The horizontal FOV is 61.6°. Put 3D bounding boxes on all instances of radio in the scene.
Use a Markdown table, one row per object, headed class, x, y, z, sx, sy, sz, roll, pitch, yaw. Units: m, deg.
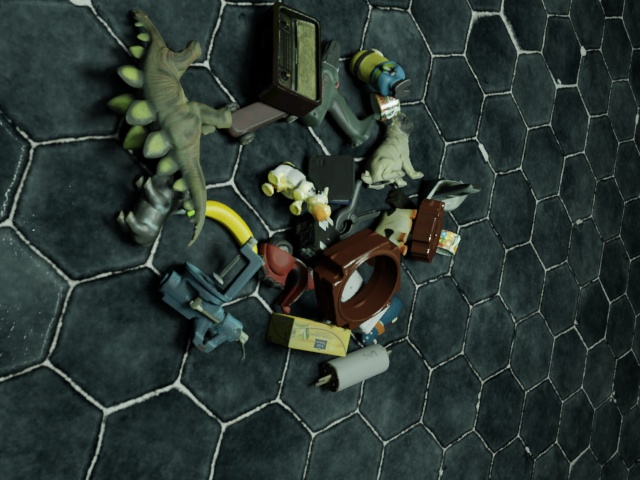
| class | x | y | z | sx | sy | sz | roll | pitch | yaw |
| --- | --- | --- | --- | --- | --- | --- | --- | --- | --- |
| radio | -0.068 | -0.398 | 1.184 | 0.131 | 0.073 | 0.229 | 13 | 66 | -36 |

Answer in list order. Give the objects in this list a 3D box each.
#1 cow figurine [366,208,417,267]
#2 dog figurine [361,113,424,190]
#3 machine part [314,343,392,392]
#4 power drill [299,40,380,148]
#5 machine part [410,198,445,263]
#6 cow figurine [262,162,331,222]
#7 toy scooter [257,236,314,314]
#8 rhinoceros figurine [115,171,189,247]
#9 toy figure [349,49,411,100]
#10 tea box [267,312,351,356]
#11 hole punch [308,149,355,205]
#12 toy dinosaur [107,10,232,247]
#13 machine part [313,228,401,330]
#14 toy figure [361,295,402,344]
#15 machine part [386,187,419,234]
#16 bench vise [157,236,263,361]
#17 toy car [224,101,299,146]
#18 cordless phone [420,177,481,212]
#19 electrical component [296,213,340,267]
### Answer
| class | x | y | z | sx | sy | sz | roll | pitch | yaw |
| --- | --- | --- | --- | --- | --- | --- | --- | --- | --- |
| cow figurine | 0.165 | -0.008 | 1.378 | 0.195 | 0.127 | 0.085 | -58 | 149 | -39 |
| dog figurine | 0.168 | -0.238 | 1.394 | 0.172 | 0.121 | 0.190 | -5 | 80 | -40 |
| machine part | 0.089 | 0.316 | 1.342 | 0.243 | 0.079 | 0.079 | -11 | 98 | -35 |
| power drill | 0.054 | -0.342 | 1.306 | 0.207 | 0.086 | 0.232 | 42 | 62 | -34 |
| machine part | 0.292 | -0.023 | 1.446 | 0.179 | 0.056 | 0.179 | 13 | 90 | -71 |
| cow figurine | -0.037 | -0.108 | 1.208 | 0.167 | 0.068 | 0.098 | 34 | 45 | 7 |
| toy scooter | -0.081 | 0.086 | 1.214 | 0.183 | 0.075 | 0.135 | 40 | 64 | -35 |
| rhinoceros figurine | -0.307 | -0.076 | 1.042 | 0.112 | 0.073 | 0.190 | 41 | 68 | -29 |
| toy figure | 0.145 | -0.408 | 1.317 | 0.089 | 0.180 | 0.082 | -7 | 135 | -34 |
| tea box | -0.025 | 0.219 | 1.244 | 0.169 | 0.098 | 0.068 | 20 | 80 | -37 |
| hole punch | 0.029 | -0.142 | 1.289 | 0.116 | 0.092 | 0.142 | 2 | 88 | 8 |
| toy dinosaur | -0.278 | -0.225 | 1.014 | 0.198 | 0.105 | 0.471 | -21 | 86 | -34 |
| machine part | 0.090 | 0.092 | 1.228 | 0.201 | 0.087 | 0.200 | -29 | 131 | -27 |
| toy figure | 0.156 | 0.210 | 1.403 | 0.154 | 0.064 | 0.057 | -45 | 154 | -22 |
| machine part | 0.235 | -0.082 | 1.471 | 0.138 | 0.039 | 0.084 | 48 | 69 | -29 |
| bench vise | -0.195 | 0.103 | 1.089 | 0.223 | 0.129 | 0.240 | 42 | 85 | -10 |
| toy car | -0.128 | -0.278 | 1.186 | 0.202 | 0.053 | 0.089 | -34 | 93 | -35 |
| cordless phone | 0.385 | -0.133 | 1.491 | 0.146 | 0.184 | 0.088 | 6 | 83 | -37 |
| electrical component | -0.003 | -0.004 | 1.252 | 0.114 | 0.058 | 0.134 | 45 | 33 | -41 |
